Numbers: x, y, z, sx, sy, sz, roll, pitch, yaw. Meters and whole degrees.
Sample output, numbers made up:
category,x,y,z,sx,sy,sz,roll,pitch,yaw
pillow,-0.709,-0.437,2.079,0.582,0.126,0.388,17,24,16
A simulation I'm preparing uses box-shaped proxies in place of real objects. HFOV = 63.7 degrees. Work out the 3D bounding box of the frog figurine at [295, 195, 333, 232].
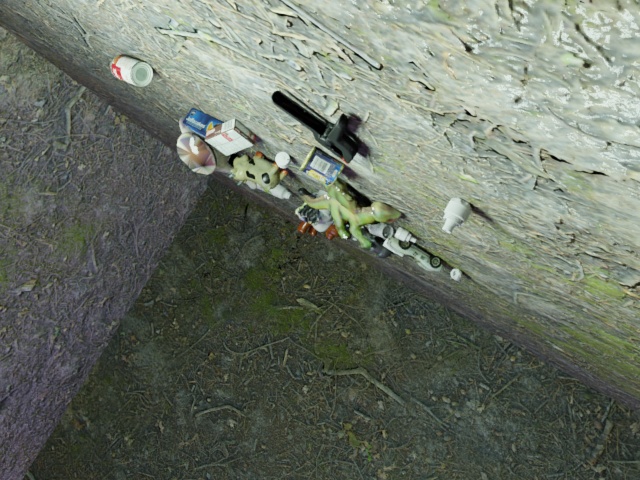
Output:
category,x,y,z,sx,sy,sz,roll,pitch,yaw
frog figurine,0.006,-0.093,1.846,0.137,0.123,0.158,7,174,34

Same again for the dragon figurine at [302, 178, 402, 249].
category,x,y,z,sx,sy,sz,roll,pitch,yaw
dragon figurine,0.057,-0.115,1.456,0.414,0.124,0.237,26,156,35

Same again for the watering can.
category,x,y,z,sx,sy,sz,roll,pitch,yaw
watering can,-0.353,-0.279,1.738,0.345,0.103,0.228,47,-158,-10
